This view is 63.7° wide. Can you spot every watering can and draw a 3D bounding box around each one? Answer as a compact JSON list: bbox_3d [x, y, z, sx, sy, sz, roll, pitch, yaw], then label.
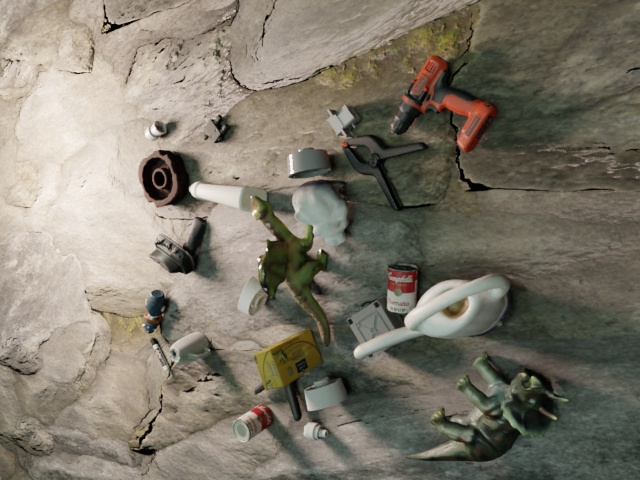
[{"bbox_3d":[0.244,0.158,1.046,0.342,0.223,0.106,-38,58,33],"label":"watering can"}]

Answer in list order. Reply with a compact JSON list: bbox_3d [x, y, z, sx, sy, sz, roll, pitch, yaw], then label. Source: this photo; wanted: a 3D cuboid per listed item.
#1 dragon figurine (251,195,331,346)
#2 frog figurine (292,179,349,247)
[{"bbox_3d":[-0.079,0.082,1.241,0.121,0.244,0.412,-20,84,30],"label":"dragon figurine"},{"bbox_3d":[0.004,-0.062,1.236,0.137,0.122,0.160,-7,82,14],"label":"frog figurine"}]
